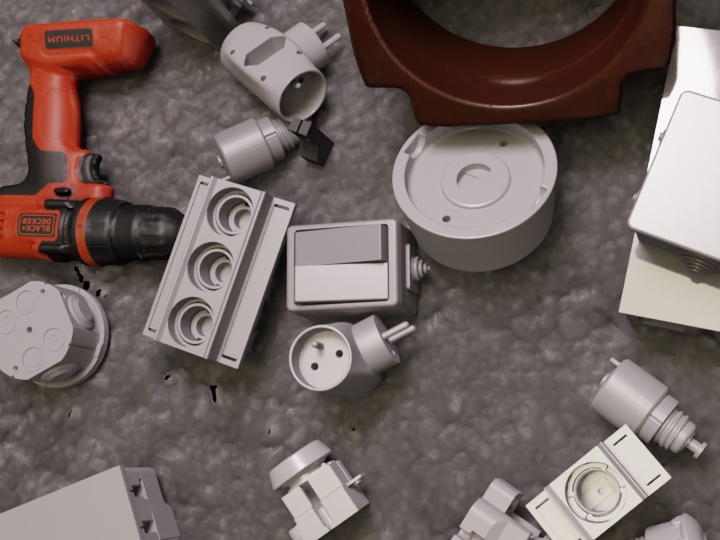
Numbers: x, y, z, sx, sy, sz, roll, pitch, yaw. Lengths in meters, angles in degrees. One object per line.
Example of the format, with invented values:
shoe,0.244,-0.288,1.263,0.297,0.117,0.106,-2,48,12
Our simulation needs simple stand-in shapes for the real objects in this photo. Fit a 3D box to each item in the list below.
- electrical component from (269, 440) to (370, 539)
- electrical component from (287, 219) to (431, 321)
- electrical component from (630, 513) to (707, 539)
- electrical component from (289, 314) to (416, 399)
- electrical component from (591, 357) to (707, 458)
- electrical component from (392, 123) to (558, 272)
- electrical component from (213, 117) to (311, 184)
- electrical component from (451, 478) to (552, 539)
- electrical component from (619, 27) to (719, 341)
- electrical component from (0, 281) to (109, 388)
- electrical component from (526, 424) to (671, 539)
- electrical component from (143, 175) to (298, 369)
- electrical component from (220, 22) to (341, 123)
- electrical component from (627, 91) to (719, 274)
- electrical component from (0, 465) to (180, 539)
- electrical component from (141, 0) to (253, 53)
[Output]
electrical component,-0.030,0.151,0.737,0.066,0.048,0.055,-37,80,8
electrical component,0.000,0.000,0.746,0.096,0.061,0.061,-3,79,17
electrical component,0.185,0.180,0.666,0.062,0.048,0.048,-20,75,20
electrical component,0.001,0.055,0.727,0.079,0.077,0.043,-28,73,10
electrical component,0.184,0.091,0.684,0.078,0.040,0.040,38,93,20
electrical component,0.080,-0.049,0.725,0.108,0.060,0.108,-6,57,10
electrical component,-0.072,-0.094,0.797,0.078,0.040,0.040,-25,73,-7
electrical component,0.092,0.182,0.688,0.057,0.058,0.078,32,91,23
electrical component,0.238,-0.050,0.682,0.105,0.060,0.186,11,84,19
electrical component,-0.237,0.048,0.816,0.080,0.051,0.080,-3,79,17
electrical component,0.150,0.138,0.673,0.081,0.064,0.042,-41,72,7
electrical component,-0.096,0.002,0.774,0.079,0.063,0.121,18,86,19
electrical component,-0.050,-0.157,0.796,0.079,0.043,0.077,-38,56,-13
electrical component,0.215,-0.045,0.628,0.100,0.048,0.099,22,88,20
electrical component,-0.174,0.244,0.757,0.105,0.060,0.186,-23,74,12
electrical component,-0.129,-0.218,0.793,0.079,0.121,0.063,25,86,20
